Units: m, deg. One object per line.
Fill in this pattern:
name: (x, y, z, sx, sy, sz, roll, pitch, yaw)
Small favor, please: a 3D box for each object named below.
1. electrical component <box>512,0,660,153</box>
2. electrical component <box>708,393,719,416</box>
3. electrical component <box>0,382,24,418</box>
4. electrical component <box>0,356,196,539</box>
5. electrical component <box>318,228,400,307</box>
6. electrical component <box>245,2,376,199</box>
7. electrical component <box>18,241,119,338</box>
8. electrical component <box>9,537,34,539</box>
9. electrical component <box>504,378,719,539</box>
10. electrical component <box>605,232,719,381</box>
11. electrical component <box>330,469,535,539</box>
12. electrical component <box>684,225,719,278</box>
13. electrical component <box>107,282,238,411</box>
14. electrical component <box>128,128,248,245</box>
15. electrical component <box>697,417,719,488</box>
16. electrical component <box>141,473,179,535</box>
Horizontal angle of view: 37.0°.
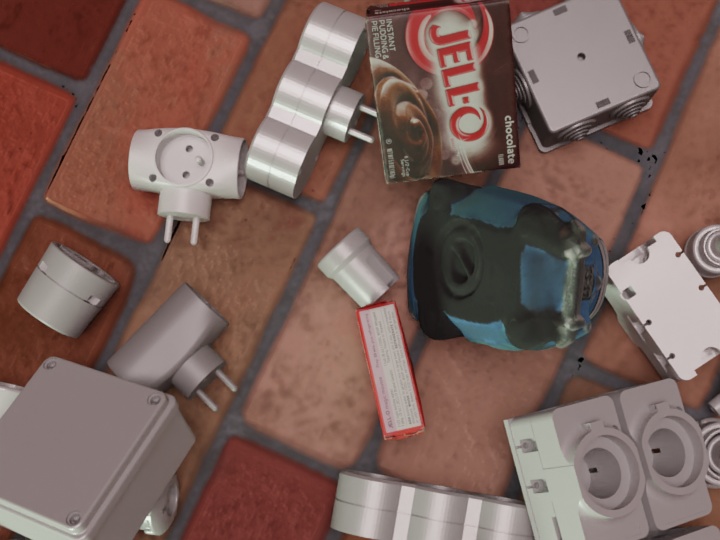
electrical component: (0.152, -0.142, 0.756, 0.100, 0.048, 0.099, -23, 82, 0)
electrical component: (0.263, 0.075, 0.729, 0.061, 0.035, 0.035, -39, 82, 0)
electrical component: (-0.251, 0.106, 0.744, 0.045, 0.045, 0.055, 13, 84, 4)
electrical component: (-0.183, 0.123, 0.699, 0.109, 0.056, 0.108, 14, 55, 26)
electrical component: (0.000, 0.000, 0.750, 0.040, 0.040, 0.046, -43, 88, -3)
electrical component: (-0.020, -0.113, 0.759, 0.074, 0.052, 0.138, 23, 84, 6)
electrical component: (-0.204, 0.015, 0.750, 0.055, 0.055, 0.047, 35, 89, 7)
electrical component: (-0.230, 0.229, 0.718, 0.062, 0.061, 0.096, -10, 82, 2)
electrical component: (0.174, 0.172, 0.685, 0.105, 0.060, 0.186, -10, 81, -28)
electrical component: (0.206, 0.026, 0.727, 0.050, 0.055, 0.089, -33, 82, -2)
electrical component: (0.048, 0.182, 0.716, 0.138, 0.052, 0.073, 10, 83, 4)
electrical component: (0.242, -0.014, 0.728, 0.035, 0.061, 0.035, 0, 83, 2)
electrical component: (-0.120, 0.063, 0.744, 0.079, 0.043, 0.077, 43, 86, 7)
electrical component: (-0.122, -0.057, 0.760, 0.077, 0.044, 0.079, 5, 82, 4)
electrical component: (0.240, 0.121, 0.709, 0.048, 0.062, 0.048, 0, 82, 3)
electrical component: (-0.158, 0.154, 0.734, 0.062, 0.048, 0.048, 2, 82, 10)
